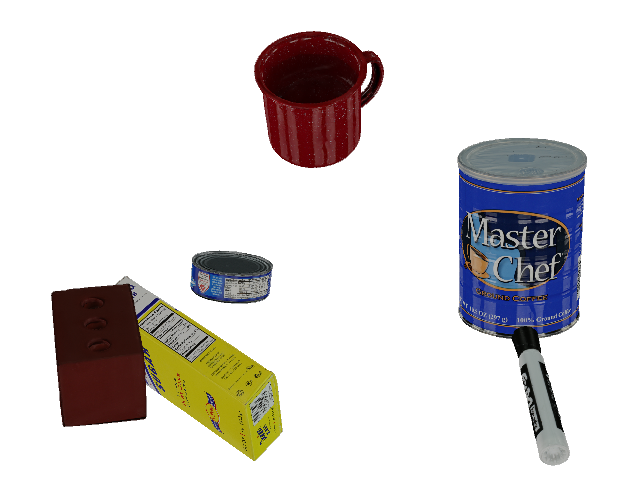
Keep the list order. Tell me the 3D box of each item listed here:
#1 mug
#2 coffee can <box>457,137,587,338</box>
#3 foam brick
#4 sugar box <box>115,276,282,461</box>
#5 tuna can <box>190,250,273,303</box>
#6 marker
[{"bbox_3d":[0.003,-0.122,0.909,0.117,0.081,0.093,-30,56,-19],"label":"mug"},{"bbox_3d":[0.165,-0.004,0.885,0.103,0.140,0.103,-3,22,1],"label":"coffee can"},{"bbox_3d":[-0.141,0.072,0.675,0.053,0.051,0.078,-5,33,-15],"label":"foam brick"},{"bbox_3d":[-0.115,0.111,0.932,0.176,0.093,0.048,27,54,25],"label":"sugar box"},{"bbox_3d":[-0.094,0.038,1.127,0.086,0.034,0.086,6,14,-2],"label":"tuna can"},{"bbox_3d":[0.145,0.099,0.711,0.020,0.020,0.121,0,35,0],"label":"marker"}]
